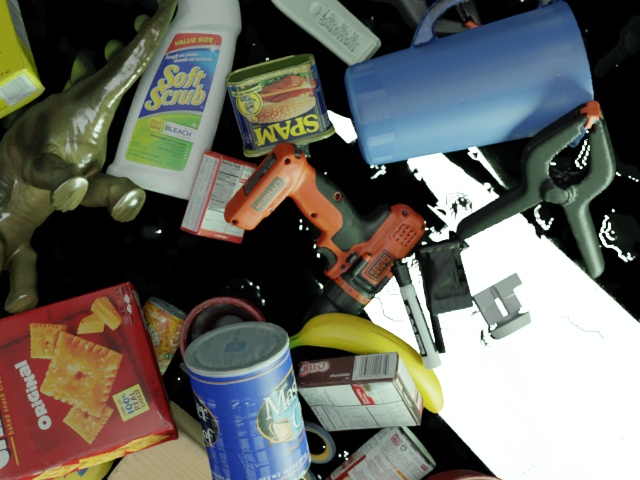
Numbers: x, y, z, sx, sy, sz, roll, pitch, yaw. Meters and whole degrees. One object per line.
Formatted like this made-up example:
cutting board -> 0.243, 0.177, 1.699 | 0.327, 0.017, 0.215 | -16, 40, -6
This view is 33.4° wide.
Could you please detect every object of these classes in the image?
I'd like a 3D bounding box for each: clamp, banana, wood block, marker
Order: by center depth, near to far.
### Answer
clamp -> 0.253, -0.049, 1.101 | 0.164, 0.036, 0.210 | 21, 131, -4
marker -> 0.100, 0.077, 1.118 | 0.020, 0.020, 0.121 | -19, 96, 2
banana -> 0.061, 0.124, 1.137 | 0.197, 0.037, 0.070 | 26, 130, -13
clamp -> 0.095, -0.267, 1.145 | 0.120, 0.039, 0.171 | -44, 91, 5
wood block -> -0.114, 0.277, 1.145 | 0.206, 0.090, 0.091 | 39, 92, 0

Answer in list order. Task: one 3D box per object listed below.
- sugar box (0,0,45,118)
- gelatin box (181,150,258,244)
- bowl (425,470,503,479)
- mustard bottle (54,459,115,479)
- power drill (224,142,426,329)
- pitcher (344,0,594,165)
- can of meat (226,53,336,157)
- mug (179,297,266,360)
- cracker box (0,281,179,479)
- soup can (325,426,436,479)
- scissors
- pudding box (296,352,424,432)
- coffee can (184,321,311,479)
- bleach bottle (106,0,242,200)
sugar box -> -0.351, -0.198, 1.109 | 0.093, 0.048, 0.176 | -29, 54, 2
gelatin box -> -0.104, -0.046, 1.141 | 0.030, 0.073, 0.089 | 19, 93, 35
bowl -> 0.137, 0.301, 1.136 | 0.162, 0.055, 0.162 | -8, 118, -15
mustard bottle -> -0.281, 0.232, 1.162 | 0.191, 0.058, 0.096 | -32, 70, 2
power drill -> -0.007, 0.001, 1.127 | 0.187, 0.057, 0.184 | 37, 98, -20
pitcher -> 0.150, -0.166, 1.105 | 0.243, 0.145, 0.149 | -13, 55, 5
can of meat -> -0.043, -0.144, 1.130 | 0.102, 0.057, 0.084 | -15, 113, 1
mug -> -0.089, 0.111, 1.142 | 0.117, 0.081, 0.093 | 35, 93, 0
cracker box -> -0.267, 0.151, 1.071 | 0.213, 0.072, 0.164 | -17, 71, -8
soup can -> 0.065, 0.250, 1.149 | 0.102, 0.068, 0.068 | -41, 90, 2
scissors -> -0.061, 0.191, 1.166 | 0.096, 0.016, 0.202 | -37, 90, 23
pudding box -> 0.042, 0.162, 1.123 | 0.114, 0.090, 0.039 | -7, 47, 23
coffee can -> -0.070, 0.165, 1.054 | 0.103, 0.103, 0.140 | -9, 111, 2
bleach bottle -> -0.149, -0.174, 1.145 | 0.102, 0.068, 0.251 | 14, 90, 0
